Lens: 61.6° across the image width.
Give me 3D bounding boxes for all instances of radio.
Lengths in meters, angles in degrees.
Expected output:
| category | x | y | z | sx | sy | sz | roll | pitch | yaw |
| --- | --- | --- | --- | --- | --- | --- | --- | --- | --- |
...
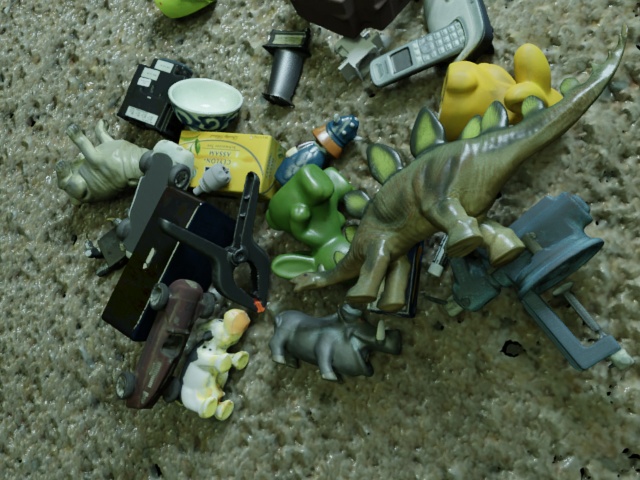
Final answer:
| category | x | y | z | sx | sy | sz | roll | pitch | yaw |
| --- | --- | --- | --- | --- | --- | --- | --- | --- | --- |
| radio | -0.226 | 0.042 | 0.837 | 0.073 | 0.131 | 0.229 | 28 | 89 | 23 |

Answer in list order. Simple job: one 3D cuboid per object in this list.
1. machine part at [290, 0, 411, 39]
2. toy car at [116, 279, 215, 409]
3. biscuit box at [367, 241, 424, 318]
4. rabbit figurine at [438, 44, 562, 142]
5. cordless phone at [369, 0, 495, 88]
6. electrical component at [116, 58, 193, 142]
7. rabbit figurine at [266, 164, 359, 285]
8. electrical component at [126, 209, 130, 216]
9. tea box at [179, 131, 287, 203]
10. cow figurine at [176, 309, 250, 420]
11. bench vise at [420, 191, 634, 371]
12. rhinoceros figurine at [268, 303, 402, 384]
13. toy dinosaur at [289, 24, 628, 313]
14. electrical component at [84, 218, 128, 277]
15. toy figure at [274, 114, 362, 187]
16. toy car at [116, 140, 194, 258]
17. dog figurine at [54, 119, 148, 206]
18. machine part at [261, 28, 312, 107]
| category | x | y | z | sx | sy | sz | roll | pitch | yaw |
| --- | --- | --- | --- | --- | --- | --- | --- | --- | --- |
| machine part | 0.058 | -0.422 | 0.836 | 0.202 | 0.087 | 0.201 | 36 | 82 | 29 |
| toy car | -0.220 | 0.153 | 0.770 | 0.053 | 0.089 | 0.202 | 23 | 91 | 47 |
| biscuit box | 0.114 | 0.005 | 0.759 | 0.059 | 0.062 | 0.202 | 5 | 81 | 20 |
| rabbit figurine | 0.250 | -0.186 | 0.717 | 0.173 | 0.162 | 0.122 | 16 | 72 | 5 |
| cordless phone | 0.155 | -0.309 | 0.801 | 0.184 | 0.088 | 0.146 | -17 | 74 | 20 |
| electrical component | -0.282 | -0.256 | 0.960 | 0.115 | 0.058 | 0.134 | 24 | 87 | 21 |
| rabbit figurine | -0.002 | -0.002 | 0.775 | 0.159 | 0.121 | 0.170 | -38 | 78 | 14 |
| electrical component | -0.268 | -0.023 | 0.912 | 0.119 | 0.047 | 0.075 | -6 | 77 | 20 |
| tea box | -0.149 | -0.120 | 0.877 | 0.170 | 0.068 | 0.098 | 6 | 81 | 20 |
| cow figurine | -0.166 | 0.181 | 0.824 | 0.098 | 0.068 | 0.167 | 12 | 81 | 32 |
| bench vise | 0.270 | 0.067 | 0.662 | 0.223 | 0.128 | 0.241 | -39 | 65 | 12 |
| rhinoceros figurine | 0.021 | 0.145 | 0.763 | 0.191 | 0.073 | 0.112 | 5 | 70 | 23 |
| toy dinosaur | 0.145 | -0.058 | 0.621 | 0.471 | 0.105 | 0.199 | -29 | 57 | 25 |
| electrical component | -0.366 | 0.008 | 0.941 | 0.102 | 0.045 | 0.078 | -30 | 69 | 12 |
| toy figure | -0.004 | -0.137 | 0.831 | 0.154 | 0.064 | 0.058 | -42 | 51 | 8 |
| toy car | -0.260 | -0.057 | 0.850 | 0.074 | 0.056 | 0.201 | 25 | 101 | 16 |
| dog figurine | -0.345 | -0.102 | 0.938 | 0.191 | 0.121 | 0.172 | 30 | 125 | 6 |
| machine part | -0.060 | -0.290 | 0.899 | 0.084 | 0.039 | 0.139 | 6 | 79 | 13 |
